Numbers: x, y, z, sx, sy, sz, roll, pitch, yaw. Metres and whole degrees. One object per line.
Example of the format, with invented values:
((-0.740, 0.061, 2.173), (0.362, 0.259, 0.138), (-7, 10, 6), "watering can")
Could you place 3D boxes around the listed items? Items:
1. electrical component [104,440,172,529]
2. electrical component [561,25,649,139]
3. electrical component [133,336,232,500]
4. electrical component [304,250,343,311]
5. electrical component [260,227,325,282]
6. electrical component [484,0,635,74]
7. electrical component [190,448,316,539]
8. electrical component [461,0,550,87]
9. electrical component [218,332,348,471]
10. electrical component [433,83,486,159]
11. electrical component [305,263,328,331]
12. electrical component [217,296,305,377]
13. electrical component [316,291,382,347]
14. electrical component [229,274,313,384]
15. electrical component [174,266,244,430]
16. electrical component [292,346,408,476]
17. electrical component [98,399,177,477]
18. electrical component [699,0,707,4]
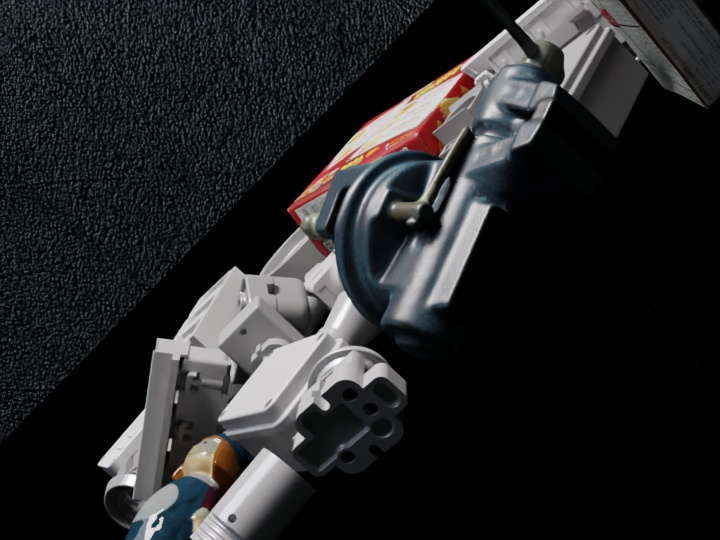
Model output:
((-0.187, 0.190, 0.940), (0.078, 0.058, 0.057), (-40, 10, 31), "electrical component")
((0.142, -0.109, 0.784), (0.109, 0.056, 0.108), (-33, 17, 48), "electrical component")
((-0.142, 0.123, 0.867), (0.078, 0.063, 0.121), (-124, 43, -78), "electrical component")
((0.000, 0.000, 0.936), (0.089, 0.050, 0.056), (-48, 11, -10), "electrical component")
((-0.046, -0.008, 1.103), (0.108, 0.060, 0.108), (-44, 11, 11), "electrical component")
((0.163, -0.172, 0.858), (0.121, 0.078, 0.063), (-37, 4, 38), "electrical component")
((-0.070, 0.156, 0.669), (0.081, 0.043, 0.043), (-50, 12, -15), "electrical component")
((0.160, -0.185, 0.959), (0.121, 0.079, 0.063), (-36, 37, 43), "electrical component")
((-0.043, 0.093, 0.752), (0.078, 0.057, 0.113), (-52, 13, -25), "electrical component")
((0.105, -0.118, 0.932), (0.042, 0.064, 0.081), (-33, 18, 43), "electrical component")
((-0.040, 0.024, 1.012), (0.055, 0.045, 0.045), (-42, 12, 17), "electrical component")
((-0.067, 0.071, 0.849), (0.047, 0.083, 0.075), (-45, 11, 5), "electrical component")
((-0.014, 0.053, 0.819), (0.065, 0.044, 0.044), (-52, 13, -32), "electrical component")
((-0.077, 0.053, 0.931), (0.053, 0.059, 0.095), (-105, 26, -49), "electrical component")
((-0.127, 0.075, 1.035), (0.062, 0.089, 0.150), (-41, 12, 23), "electrical component")
((-0.005, 0.082, 0.658), (0.078, 0.058, 0.057), (-43, 15, 17), "electrical component")
((-0.190, 0.164, 1.037), (0.113, 0.057, 0.078), (-50, 12, -20), "electrical component")
((0.238, -0.250, 0.811), (0.060, 0.108, 0.108), (-36, 14, 16), "electrical component")
